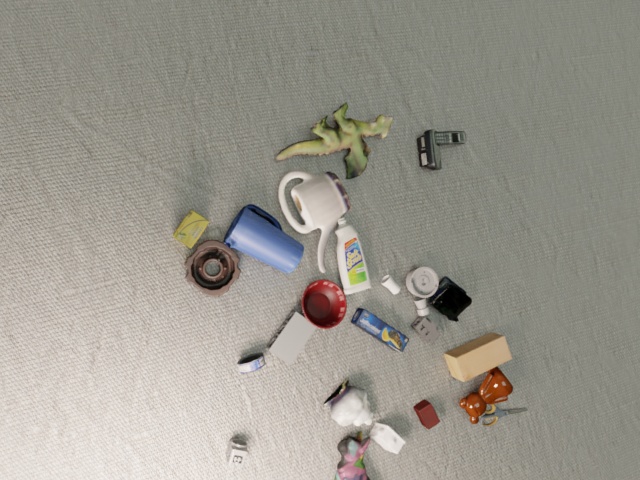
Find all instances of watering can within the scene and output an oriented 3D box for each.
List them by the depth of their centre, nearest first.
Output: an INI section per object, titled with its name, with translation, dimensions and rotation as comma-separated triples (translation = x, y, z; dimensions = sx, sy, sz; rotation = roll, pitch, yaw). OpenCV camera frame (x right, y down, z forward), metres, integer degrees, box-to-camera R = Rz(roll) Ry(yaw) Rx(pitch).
[watering can]
translation = 0.005, -0.086, 1.706
dimensions = 0.226, 0.103, 0.349
rotation = -27, 86, -16

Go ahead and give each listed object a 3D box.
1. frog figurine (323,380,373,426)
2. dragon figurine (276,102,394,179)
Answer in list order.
[frog figurine]
translation = 0.110, 0.556, 1.691
dimensions = 0.160, 0.120, 0.140
rotation = 44, 58, 2
[dragon figurine]
translation = 0.073, -0.317, 1.758
dimensions = 0.412, 0.123, 0.240
rotation = -39, 105, -6
